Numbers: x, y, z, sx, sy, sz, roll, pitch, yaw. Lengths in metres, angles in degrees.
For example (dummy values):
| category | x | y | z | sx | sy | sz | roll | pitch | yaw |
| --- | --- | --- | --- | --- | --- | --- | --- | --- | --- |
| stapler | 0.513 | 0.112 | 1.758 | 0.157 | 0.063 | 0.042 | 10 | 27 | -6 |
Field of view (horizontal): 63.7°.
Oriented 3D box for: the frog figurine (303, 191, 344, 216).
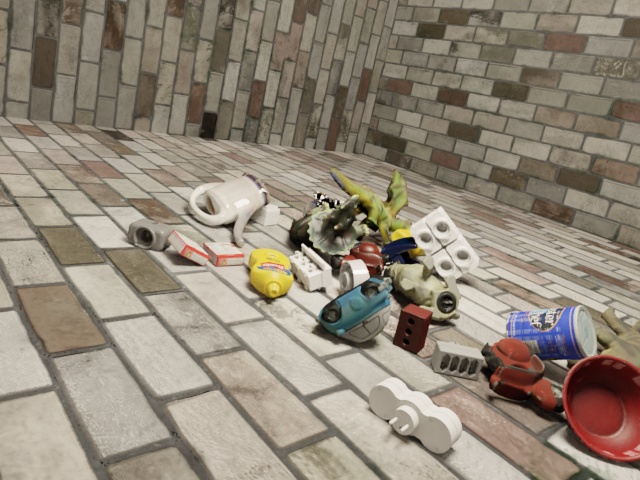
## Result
| category | x | y | z | sx | sy | sz | roll | pitch | yaw |
| --- | --- | --- | --- | --- | --- | --- | --- | --- | --- |
| frog figurine | 0.005 | -0.088 | 1.756 | 0.137 | 0.124 | 0.157 | -2 | -16 | -18 |

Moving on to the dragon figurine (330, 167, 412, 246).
| category | x | y | z | sx | sy | sz | roll | pitch | yaw |
| --- | --- | --- | --- | --- | --- | --- | --- | --- | --- |
| dragon figurine | 0.191 | -0.129 | 1.653 | 0.122 | 0.403 | 0.247 | 6 | 46 | 45 |

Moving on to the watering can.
| category | x | y | z | sx | sy | sz | roll | pitch | yaw |
| --- | --- | --- | --- | --- | --- | --- | --- | --- | --- |
| watering can | -0.243 | -0.097 | 1.515 | 0.227 | 0.101 | 0.352 | -28 | 42 | -27 |
